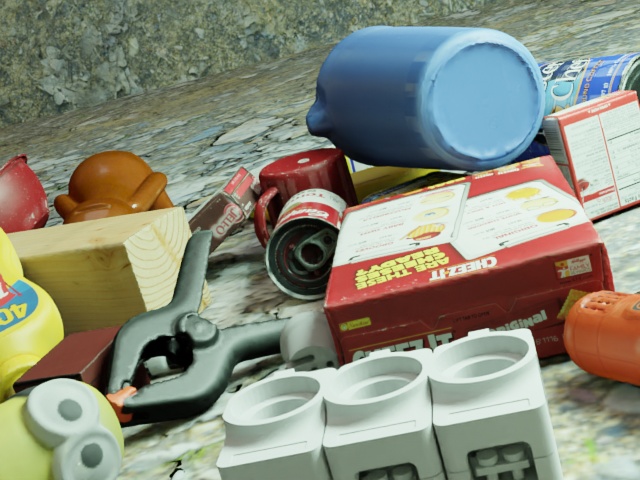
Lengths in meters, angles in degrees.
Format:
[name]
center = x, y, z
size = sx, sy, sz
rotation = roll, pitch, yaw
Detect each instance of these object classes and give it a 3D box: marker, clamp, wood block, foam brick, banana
[marker]
center = -0.139, 0.094, 0.767
size = 0.121, 0.020, 0.020
rotation = -15, 15, 4
[clamp]
center = -0.073, 0.070, 0.706
size = 0.120, 0.039, 0.171
rotation = 25, 46, 12
[wood block]
center = -0.209, 0.039, 0.898
size = 0.206, 0.091, 0.090
rotation = -8, 17, 27
[foam brick]
center = -0.155, 0.097, 0.707
size = 0.051, 0.053, 0.078
rotation = -11, 15, 19
[banana]
center = 0.042, -0.050, 1.075
size = 0.197, 0.037, 0.070
rotation = -17, -3, -8

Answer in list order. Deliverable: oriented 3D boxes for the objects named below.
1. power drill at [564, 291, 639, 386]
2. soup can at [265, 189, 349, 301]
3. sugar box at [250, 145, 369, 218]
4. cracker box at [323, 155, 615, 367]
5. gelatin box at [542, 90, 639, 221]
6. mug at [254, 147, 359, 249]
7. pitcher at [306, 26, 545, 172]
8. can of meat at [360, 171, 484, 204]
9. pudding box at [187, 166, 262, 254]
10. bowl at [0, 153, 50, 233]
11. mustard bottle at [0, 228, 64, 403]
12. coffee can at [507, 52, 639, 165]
[power drill]
center = 0.245, 0.029, 0.540
size = 0.187, 0.057, 0.185
rotation = -24, 17, -28
[soup can]
center = -0.006, 0.001, 0.872
size = 0.068, 0.068, 0.102
rotation = -14, 15, 8
[sugar box]
center = -0.003, -0.070, 1.167
size = 0.176, 0.048, 0.093
rotation = -17, 15, -19
[cracker box]
center = 0.094, 0.018, 0.707
size = 0.164, 0.072, 0.213
rotation = -14, 16, 9
[gelatin box]
center = 0.220, -0.065, 0.837
size = 0.073, 0.089, 0.030
rotation = -20, 12, -15
[mug]
center = -0.016, -0.030, 0.965
size = 0.117, 0.081, 0.093
rotation = -28, 20, -38
[pitcher]
center = 0.100, -0.125, 0.910
size = 0.145, 0.149, 0.243
rotation = 27, 0, -18
[can of meat]
center = 0.090, -0.020, 0.874
size = 0.102, 0.057, 0.084
rotation = -20, 13, -18
[pudding box]
center = -0.104, -0.010, 0.978
size = 0.114, 0.039, 0.090
rotation = -41, 7, 19
[bowl]
center = -0.317, -0.005, 1.058
size = 0.162, 0.055, 0.162
rotation = -56, 5, 7
[mustard bottle]
center = -0.241, 0.063, 0.773
size = 0.096, 0.058, 0.192
rotation = -28, 45, -20
[coffee can]
center = 0.240, -0.113, 0.964
size = 0.102, 0.103, 0.141
rotation = -27, 19, -36
